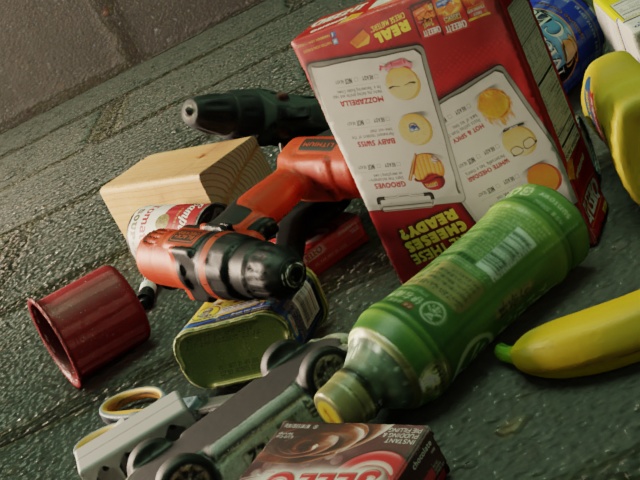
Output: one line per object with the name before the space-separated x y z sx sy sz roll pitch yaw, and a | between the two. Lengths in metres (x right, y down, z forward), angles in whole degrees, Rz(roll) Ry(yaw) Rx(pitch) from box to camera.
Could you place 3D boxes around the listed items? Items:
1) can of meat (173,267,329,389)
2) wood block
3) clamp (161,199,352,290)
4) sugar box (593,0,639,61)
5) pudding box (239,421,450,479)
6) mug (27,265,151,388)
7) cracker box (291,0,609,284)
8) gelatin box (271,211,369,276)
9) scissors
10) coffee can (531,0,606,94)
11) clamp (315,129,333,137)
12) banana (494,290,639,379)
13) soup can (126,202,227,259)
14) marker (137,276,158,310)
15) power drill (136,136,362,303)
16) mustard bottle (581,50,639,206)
can of meat | -0.053 0.068 0.822 0.102 0.057 0.083 -15 17 21
wood block | -0.147 -0.049 1.210 0.207 0.090 0.090 -3 30 50
clamp | -0.042 -0.016 0.969 0.165 0.036 0.209 -5 31 37
sugar box | 0.287 -0.166 0.930 0.048 0.093 0.176 -24 20 10
pudding box | 0.004 0.145 0.600 0.114 0.039 0.089 -9 27 41
mug | -0.212 0.081 0.992 0.081 0.093 0.117 -30 -17 -23
cracker box | 0.099 -0.086 0.794 0.164 0.213 0.072 -14 22 33
gelatin box | -0.006 0.001 0.987 0.073 0.030 0.089 -34 20 -17
scissors | -0.114 0.139 0.803 0.202 0.016 0.096 -6 29 46
coffee can | 0.200 -0.172 1.043 0.103 0.103 0.140 -3 31 50
clamp | 0.049 -0.076 0.936 0.172 0.039 0.120 -15 28 25
banana | 0.192 0.040 0.622 0.198 0.037 0.069 -22 21 15
soup can | -0.141 -0.004 1.100 0.102 0.068 0.068 0 33 38
marker | -0.178 0.043 1.124 0.020 0.020 0.121 -25 20 8
power drill | -0.033 -0.017 0.846 0.185 0.057 0.187 7 36 47
mustard bottle | 0.236 -0.092 0.806 0.058 0.096 0.191 -23 20 13
